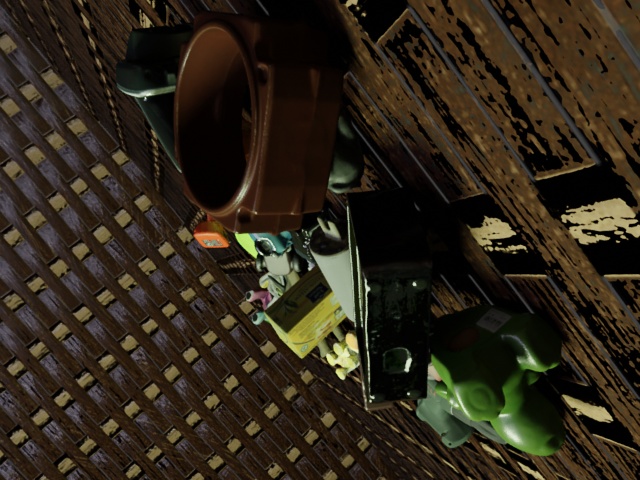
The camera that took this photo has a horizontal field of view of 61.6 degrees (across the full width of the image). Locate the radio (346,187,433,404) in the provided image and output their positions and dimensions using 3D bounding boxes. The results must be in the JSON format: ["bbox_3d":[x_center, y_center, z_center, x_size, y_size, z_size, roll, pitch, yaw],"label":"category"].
[{"bbox_3d":[0.075,0.069,0.595,0.131,0.073,0.229,-96,-2,-52],"label":"radio"}]

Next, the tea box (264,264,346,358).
[{"bbox_3d":[-0.003,0.108,0.922,0.068,0.169,0.098,38,160,36],"label":"tea box"}]

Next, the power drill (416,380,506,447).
[{"bbox_3d":[0.215,0.270,0.880,0.232,0.086,0.207,41,167,35],"label":"power drill"}]

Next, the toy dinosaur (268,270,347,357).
[{"bbox_3d":[-0.034,0.135,1.216,0.199,0.105,0.470,44,162,27],"label":"toy dinosaur"}]

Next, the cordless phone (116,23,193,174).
[{"bbox_3d":[-0.157,-0.174,0.680,0.184,0.146,0.088,59,145,11],"label":"cordless phone"}]

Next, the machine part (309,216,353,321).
[{"bbox_3d":[0.047,0.050,0.820,0.079,0.079,0.242,34,160,45],"label":"machine part"}]

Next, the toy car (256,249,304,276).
[{"bbox_3d":[-0.086,-0.014,0.989,0.089,0.053,0.201,1,130,14],"label":"toy car"}]

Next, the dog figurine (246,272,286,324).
[{"bbox_3d":[-0.086,0.171,1.465,0.219,0.191,0.109,22,-148,-51],"label":"dog figurine"}]

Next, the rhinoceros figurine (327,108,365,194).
[{"bbox_3d":[-0.013,-0.104,0.636,0.112,0.073,0.190,50,167,-32],"label":"rhinoceros figurine"}]

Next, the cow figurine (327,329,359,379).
[{"bbox_3d":[0.083,0.234,1.180,0.068,0.098,0.167,51,148,17],"label":"cow figurine"}]

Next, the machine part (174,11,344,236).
[{"bbox_3d":[-0.074,-0.118,0.540,0.201,0.087,0.201,33,119,48],"label":"machine part"}]

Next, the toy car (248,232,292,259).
[{"bbox_3d":[-0.080,-0.056,0.856,0.161,0.103,0.109,56,-161,-1],"label":"toy car"}]

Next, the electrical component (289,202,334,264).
[{"bbox_3d":[-0.002,-0.003,0.841,0.048,0.075,0.119,34,161,43],"label":"electrical component"}]

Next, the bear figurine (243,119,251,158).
[{"bbox_3d":[-0.152,-0.171,0.776,0.196,0.120,0.132,51,163,14],"label":"bear figurine"}]

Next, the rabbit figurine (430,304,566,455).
[{"bbox_3d":[0.191,0.166,0.589,0.170,0.121,0.159,54,162,-15],"label":"rabbit figurine"}]

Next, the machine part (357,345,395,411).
[{"bbox_3d":[0.097,0.210,0.946,0.179,0.056,0.179,-9,-89,-85],"label":"machine part"}]

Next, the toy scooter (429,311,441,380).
[{"bbox_3d":[0.138,0.122,0.743,0.184,0.075,0.135,52,158,-6],"label":"toy scooter"}]
